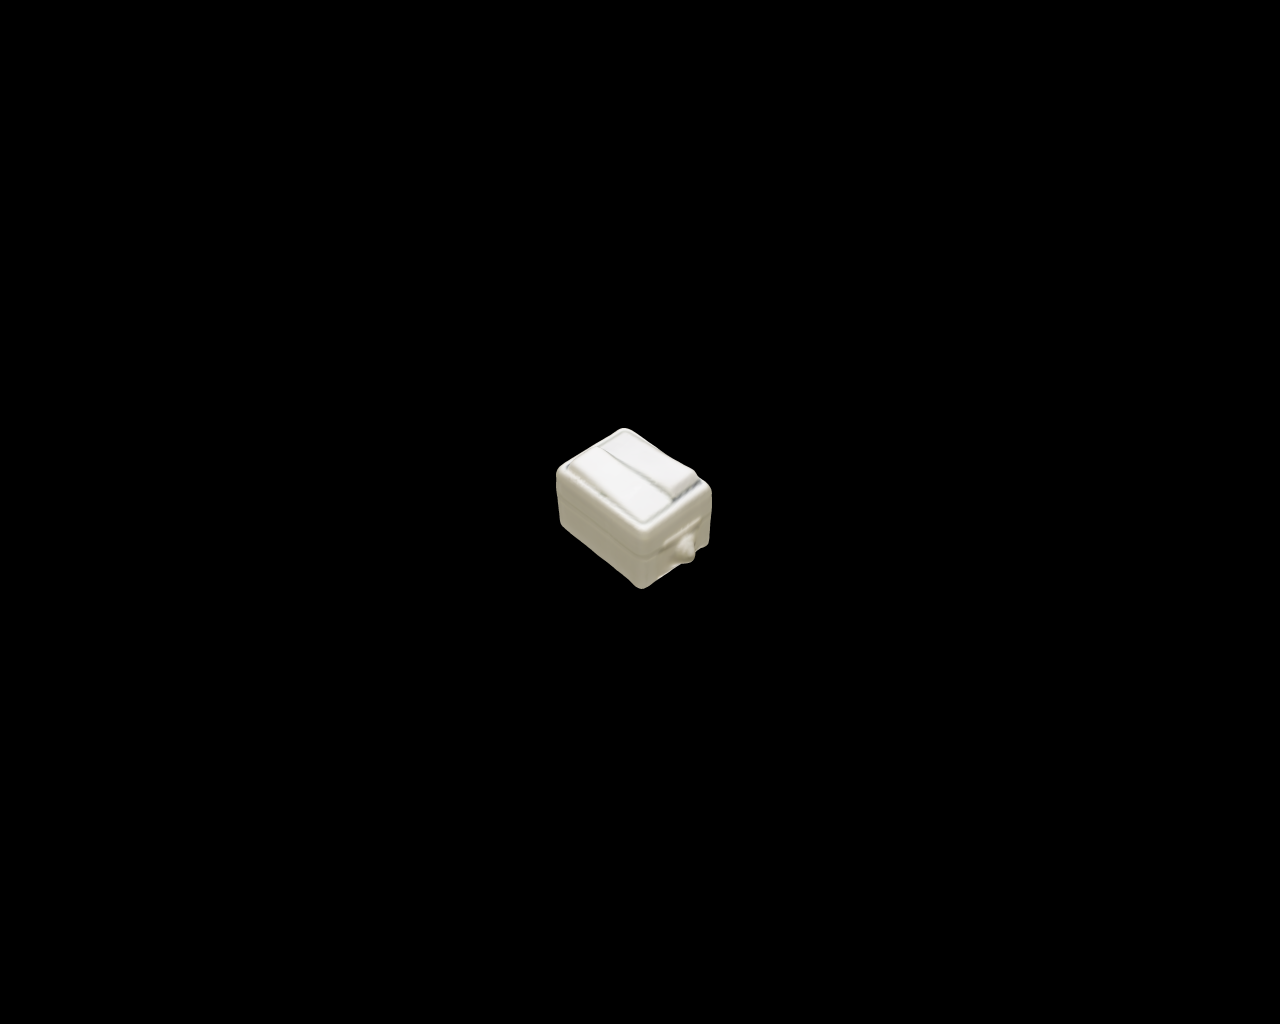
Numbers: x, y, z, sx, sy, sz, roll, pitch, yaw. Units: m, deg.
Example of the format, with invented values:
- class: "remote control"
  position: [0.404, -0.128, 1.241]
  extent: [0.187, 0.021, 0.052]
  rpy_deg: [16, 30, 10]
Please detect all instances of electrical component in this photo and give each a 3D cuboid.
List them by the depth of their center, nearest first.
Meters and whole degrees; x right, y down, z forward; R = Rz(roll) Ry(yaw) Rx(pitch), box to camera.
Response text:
- class: "electrical component"
  position: [0.001, -0.003, 0.650]
  extent: [0.062, 0.061, 0.096]
  rpy_deg: [-33, 54, -29]
